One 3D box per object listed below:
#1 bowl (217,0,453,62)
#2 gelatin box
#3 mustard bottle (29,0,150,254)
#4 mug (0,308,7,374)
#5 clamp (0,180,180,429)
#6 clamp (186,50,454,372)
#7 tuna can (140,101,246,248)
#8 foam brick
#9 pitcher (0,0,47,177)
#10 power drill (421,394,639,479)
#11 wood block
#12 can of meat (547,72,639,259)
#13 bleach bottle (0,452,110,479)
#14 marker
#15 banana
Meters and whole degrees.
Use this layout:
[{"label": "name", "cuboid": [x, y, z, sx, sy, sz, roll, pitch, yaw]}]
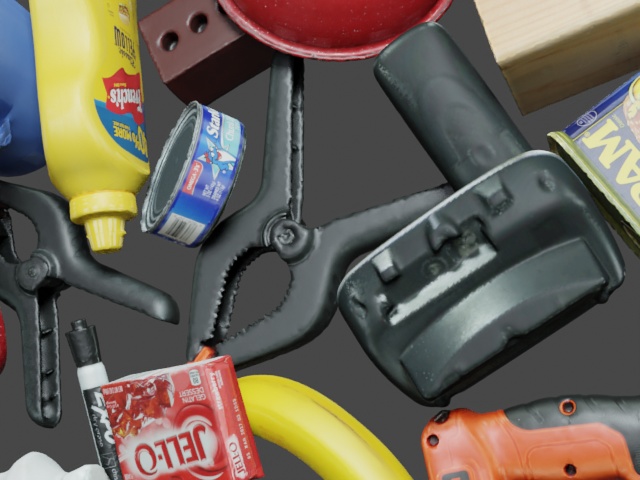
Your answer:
[{"label": "bowl", "cuboid": [0.009, -0.189, 0.640, 0.162, 0.055, 0.162, 0, 66, 0]}, {"label": "gelatin box", "cuboid": [-0.082, 0.111, 0.621, 0.089, 0.030, 0.073, -15, 89, 36]}, {"label": "mustard bottle", "cuboid": [-0.142, -0.086, 0.670, 0.058, 0.096, 0.191, -9, 80, 10]}, {"label": "mug", "cuboid": [-0.258, 0.060, 0.687, 0.117, 0.081, 0.093, -11, 93, 56]}, {"label": "clamp", "cuboid": [-0.182, 0.034, 0.697, 0.120, 0.039, 0.172, -46, 68, 0]}, {"label": "clamp", "cuboid": [-0.004, 0.001, 0.638, 0.165, 0.036, 0.210, 29, 90, 21]}, {"label": "tuna can", "cuboid": [-0.077, -0.039, 0.651, 0.033, 0.086, 0.086, 22, 83, -19]}, {"label": "foam brick", "cuboid": [-0.068, -0.130, 0.686, 0.078, 0.051, 0.053, -30, 68, 11]}, {"label": "pitcher", "cuboid": [-0.243, -0.112, 0.643, 0.145, 0.242, 0.149, 2, 78, 21]}, {"label": "power drill", "cuboid": [0.156, 0.135, 0.536, 0.188, 0.057, 0.184, -16, 74, 14]}, {"label": "wood block", "cuboid": [0.186, -0.158, 0.577, 0.206, 0.090, 0.091, -21, 71, 15]}, {"label": "can of meat", "cuboid": [0.186, -0.040, 0.567, 0.084, 0.057, 0.102, -38, 68, 5]}, {"label": "bleach bottle", "cuboid": [-0.242, 0.186, 0.662, 0.251, 0.068, 0.102, -24, 73, 16]}, {"label": "marker", "cuboid": [-0.133, 0.107, 0.651, 0.020, 0.020, 0.121, -15, 90, 17]}, {"label": "banana", "cuboid": [0.006, 0.130, 0.606, 0.198, 0.037, 0.070, 31, 115, 27]}]
